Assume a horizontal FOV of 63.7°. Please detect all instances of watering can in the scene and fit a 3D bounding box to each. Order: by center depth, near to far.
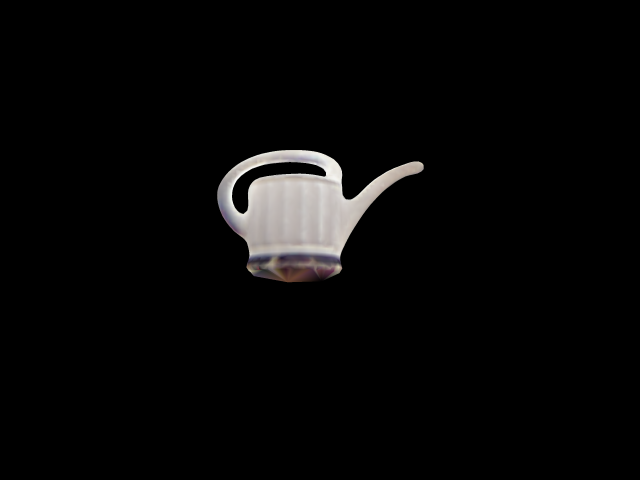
[{"bbox_3d":[0.003,-0.043,0.850,0.348,0.227,0.103,0,-12,0],"label":"watering can"}]
